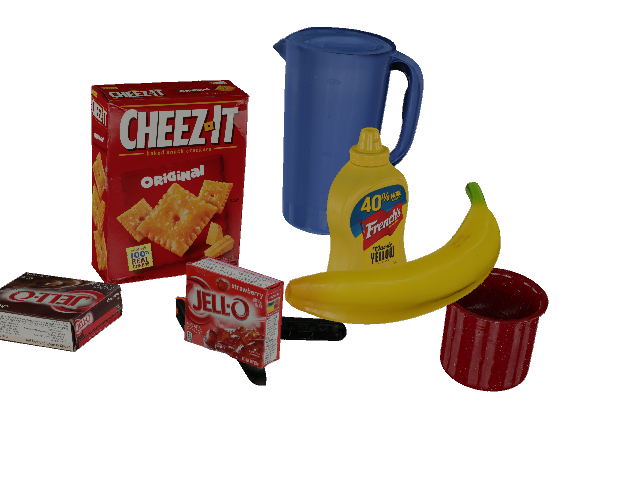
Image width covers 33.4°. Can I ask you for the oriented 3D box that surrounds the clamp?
[{"bbox_3d":[-0.097,0.109,1.257,0.210,0.036,0.164,13,23,27],"label":"clamp"}]

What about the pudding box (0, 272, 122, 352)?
[{"bbox_3d":[-0.262,0.068,1.032,0.114,0.039,0.090,4,19,19],"label":"pudding box"}]

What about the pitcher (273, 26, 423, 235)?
[{"bbox_3d":[0.025,-0.132,1.312,0.144,0.243,0.149,-8,27,-27],"label":"pitcher"}]

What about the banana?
[{"bbox_3d":[0.066,0.020,0.735,0.197,0.037,0.070,-27,54,-37],"label":"banana"}]

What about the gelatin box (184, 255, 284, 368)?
[{"bbox_3d":[-0.076,0.060,0.911,0.089,0.073,0.030,17,22,31],"label":"gelatin box"}]

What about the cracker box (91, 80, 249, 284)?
[{"bbox_3d":[-0.169,-0.065,1.195,0.163,0.214,0.072,-7,26,-27],"label":"cracker box"}]

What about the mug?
[{"bbox_3d":[0.151,0.076,0.974,0.093,0.081,0.117,0,29,-8],"label":"mug"}]

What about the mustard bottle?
[{"bbox_3d":[0.050,-0.024,1.116,0.096,0.192,0.058,-17,28,-34],"label":"mustard bottle"}]
